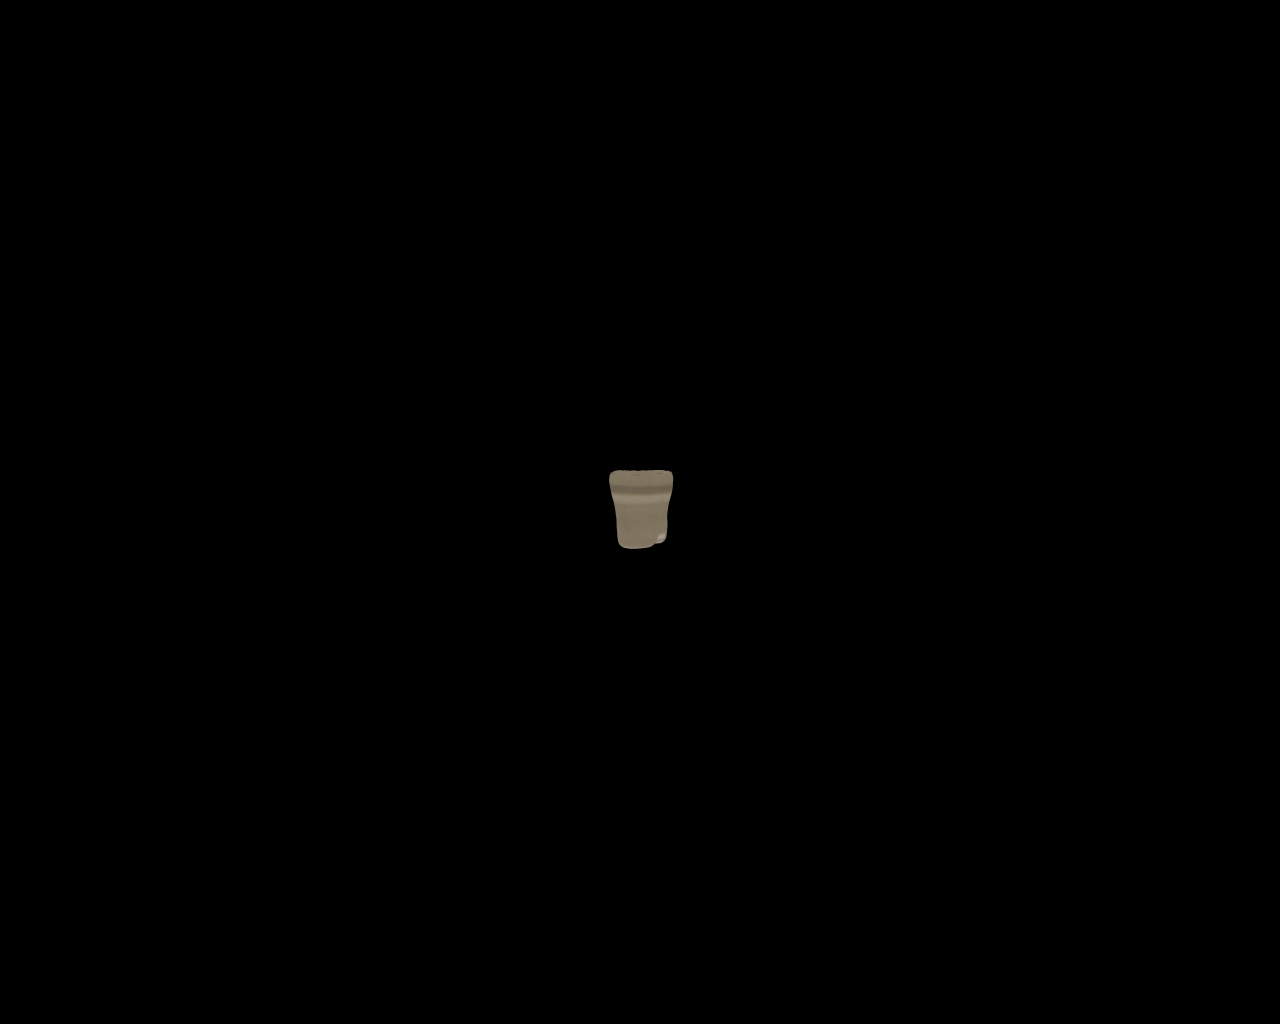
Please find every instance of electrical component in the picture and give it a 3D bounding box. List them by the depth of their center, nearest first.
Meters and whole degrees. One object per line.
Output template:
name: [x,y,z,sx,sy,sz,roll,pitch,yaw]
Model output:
electrical component: [0.001,-0.003,0.650,0.040,0.046,0.040,0,7,0]
